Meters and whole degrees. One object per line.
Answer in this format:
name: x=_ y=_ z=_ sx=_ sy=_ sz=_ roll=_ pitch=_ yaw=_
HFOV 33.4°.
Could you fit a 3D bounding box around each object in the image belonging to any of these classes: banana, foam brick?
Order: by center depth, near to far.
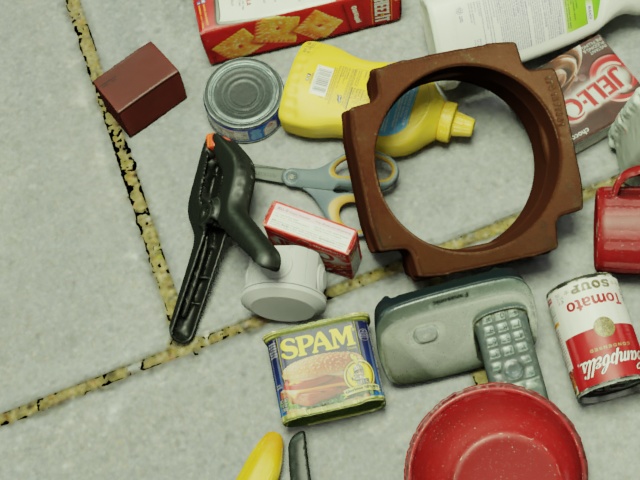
banana: x=-0.100 y=0.253 z=0.949 sx=0.197 sy=0.037 sz=0.070 roll=-36 pitch=69 yaw=-9
foam brick: x=-0.187 y=-0.158 z=1.115 sx=0.078 sy=0.051 sz=0.053 roll=-37 pitch=68 yaw=-9

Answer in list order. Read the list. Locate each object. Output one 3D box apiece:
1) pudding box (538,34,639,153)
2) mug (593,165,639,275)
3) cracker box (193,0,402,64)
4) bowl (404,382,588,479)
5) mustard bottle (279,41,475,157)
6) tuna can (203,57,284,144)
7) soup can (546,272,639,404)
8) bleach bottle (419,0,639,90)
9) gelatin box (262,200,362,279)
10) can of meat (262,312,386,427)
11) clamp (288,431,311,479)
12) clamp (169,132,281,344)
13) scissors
pudding box: x=0.259 y=-0.141 z=1.067 sx=0.113 sy=0.039 sz=0.090 roll=-30 pitch=69 yaw=-6
mug: x=0.295 y=-0.018 z=0.978 sx=0.081 sy=0.117 sz=0.093 roll=1 pitch=39 yaw=12
cracker box: x=-0.034 y=-0.294 z=1.143 sx=0.213 sy=0.072 sz=0.164 roll=-13 pitch=69 yaw=-1
bowl: x=0.154 y=0.205 z=0.904 sx=0.162 sy=0.055 sz=0.162 roll=0 pitch=89 yaw=0
mustard bottle: x=0.061 y=-0.135 z=1.075 sx=0.192 sy=0.058 sz=0.096 roll=15 pitch=72 yaw=12
tuna can: x=-0.078 y=-0.145 z=1.106 sx=0.086 sy=0.034 sz=0.086 roll=-1 pitch=69 yaw=3
soup can: x=0.250 y=0.089 z=0.962 sx=0.068 sy=0.068 sz=0.102 roll=-13 pitch=67 yaw=1
bleach bottle: x=0.232 y=-0.230 z=1.071 sx=0.251 sy=0.102 sz=0.068 roll=-14 pitch=25 yaw=1
gelatin box: x=-0.007 y=0.001 z=1.020 sx=0.089 sy=0.073 sz=0.030 roll=19 pitch=72 yaw=12
can of meat: x=0.005 y=0.121 z=0.981 sx=0.102 sy=0.057 sz=0.084 roll=-13 pitch=70 yaw=1
clamp: x=0.010 y=0.263 z=0.934 sx=0.120 sy=0.039 sz=0.171 roll=12 pitch=73 yaw=16
clamp: x=-0.101 y=-0.012 z=1.032 sx=0.165 sy=0.036 sz=0.210 roll=-43 pitch=41 yaw=34
scissors: x=-0.019 y=-0.044 z=1.069 sx=0.202 sy=0.016 sz=0.096 roll=-6 pitch=81 yaw=15
